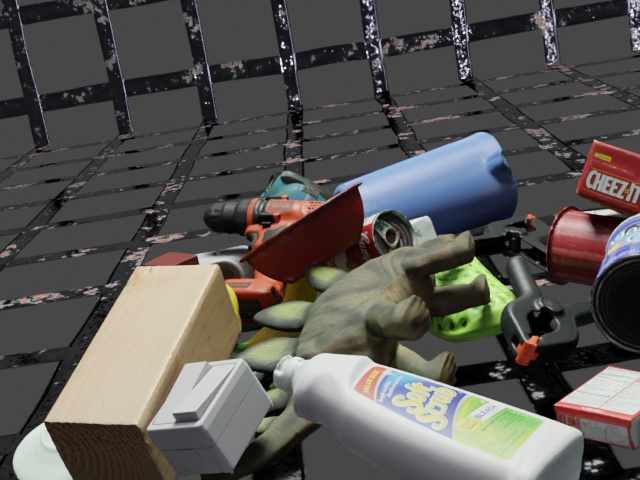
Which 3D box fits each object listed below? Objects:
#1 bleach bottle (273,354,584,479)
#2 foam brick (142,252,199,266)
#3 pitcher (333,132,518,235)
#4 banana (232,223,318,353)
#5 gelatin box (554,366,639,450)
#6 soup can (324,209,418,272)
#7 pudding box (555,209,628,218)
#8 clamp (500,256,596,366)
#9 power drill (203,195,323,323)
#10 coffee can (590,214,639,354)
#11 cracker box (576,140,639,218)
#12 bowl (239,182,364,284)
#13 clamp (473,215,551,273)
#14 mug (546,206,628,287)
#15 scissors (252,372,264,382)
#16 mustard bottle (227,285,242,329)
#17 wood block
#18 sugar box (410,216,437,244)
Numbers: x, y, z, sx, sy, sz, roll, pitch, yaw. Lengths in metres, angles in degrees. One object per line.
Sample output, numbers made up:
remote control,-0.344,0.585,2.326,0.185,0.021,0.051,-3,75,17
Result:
bleach bottle,0.065,0.143,0.814,0.251,0.068,0.102,17,27,33
foam brick,-0.183,0.060,1.353,0.053,0.078,0.051,3,18,40
pitcher,0.143,-0.054,1.513,0.242,0.149,0.145,-18,34,-18
banana,-0.036,0.061,1.221,0.037,0.069,0.197,-51,11,50
gelatin box,0.251,0.139,0.888,0.089,0.030,0.073,-22,18,-40
soup can,0.054,0.011,1.240,0.068,0.068,0.102,-23,1,-42
pudding box,0.349,-0.008,1.354,0.090,0.039,0.113,-7,13,9
clamp,0.237,0.079,1.075,0.120,0.039,0.171,16,32,9
power drill,-0.087,0.018,1.337,0.185,0.057,0.187,0,45,24
coffee can,0.329,0.040,1.063,0.103,0.103,0.140,-3,17,22
cracker box,0.393,-0.050,1.229,0.164,0.072,0.213,21,7,20
bowl,-0.008,0.001,1.174,0.162,0.055,0.162,-33,-1,-1
clamp,0.256,0.006,1.356,0.165,0.036,0.209,10,18,28
mug,0.322,0.014,1.216,0.082,0.093,0.117,11,-2,40
scissors,-0.111,0.160,1.053,0.096,0.016,0.201,-11,14,9
mustard bottle,-0.140,0.086,1.193,0.192,0.058,0.096,9,68,58
wood block,-0.152,0.121,0.961,0.091,0.090,0.206,-3,36,19
sugar box,0.054,0.015,1.356,0.177,0.048,0.093,-19,4,43
